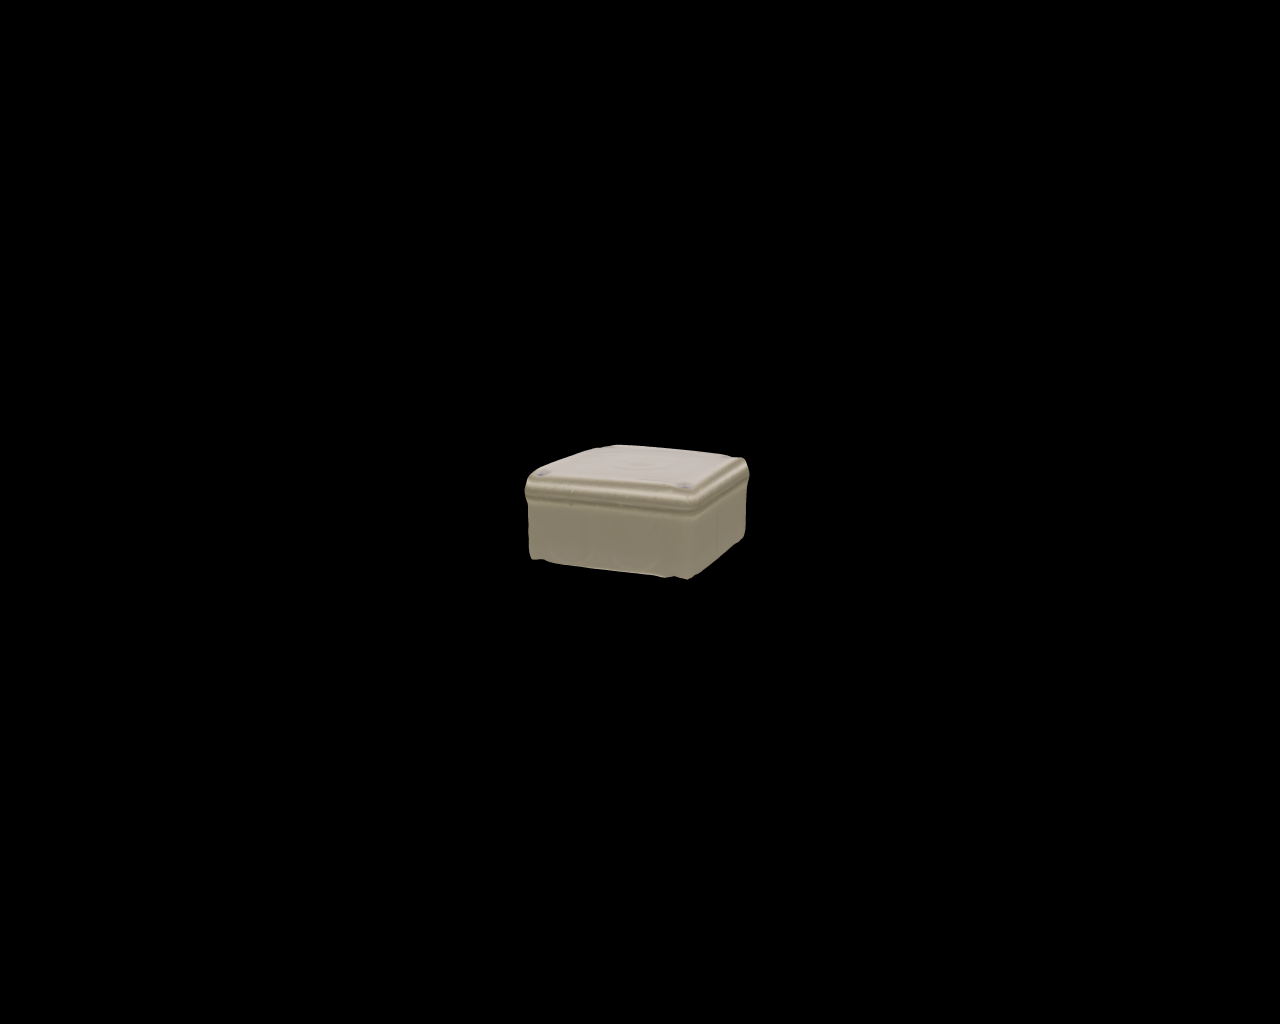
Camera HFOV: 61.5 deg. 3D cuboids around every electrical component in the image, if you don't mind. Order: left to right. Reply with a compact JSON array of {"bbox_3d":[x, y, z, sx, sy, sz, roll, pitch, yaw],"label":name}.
[{"bbox_3d":[0.001,-0.003,0.650,0.109,0.056,0.109,6,15,23],"label":"electrical component"}]
